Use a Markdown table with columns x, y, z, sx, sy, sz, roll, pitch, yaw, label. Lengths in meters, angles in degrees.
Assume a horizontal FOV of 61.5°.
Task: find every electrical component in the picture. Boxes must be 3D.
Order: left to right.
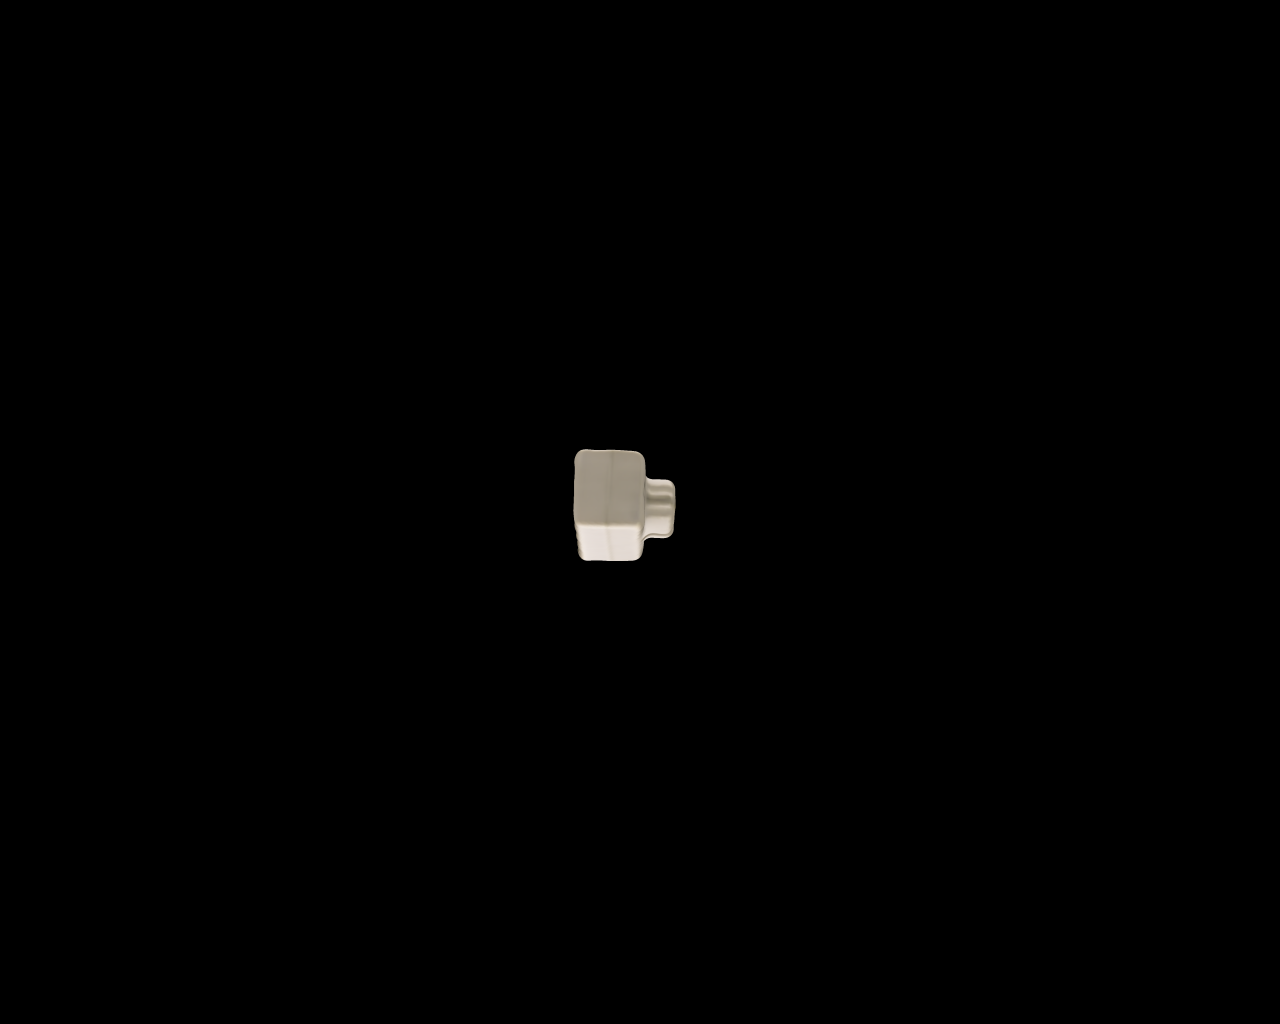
| x | y | z | sx | sy | sz | roll | pitch | yaw | label |
| --- | --- | --- | --- | --- | --- | --- | --- | --- | --- |
| 0.001 | -0.003 | 0.650 | 0.076 | 0.047 | 0.083 | 0 | -17 | 0 | electrical component |
